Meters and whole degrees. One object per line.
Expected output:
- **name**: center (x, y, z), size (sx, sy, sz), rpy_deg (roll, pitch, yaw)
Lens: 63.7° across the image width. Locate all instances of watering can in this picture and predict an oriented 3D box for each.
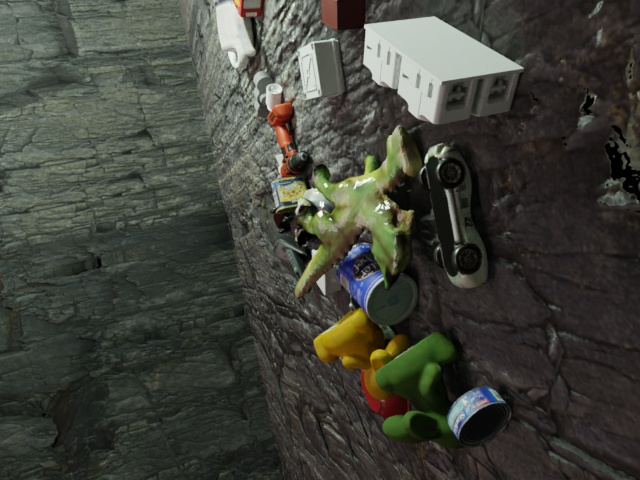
- **watering can**: center (-0.248, -0.639, 1.562), size (0.351, 0.104, 0.222), rpy_deg (-145, 46, -67)

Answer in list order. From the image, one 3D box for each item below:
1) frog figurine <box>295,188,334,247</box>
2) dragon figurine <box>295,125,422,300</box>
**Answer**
- **frog figurine**: center (0.004, -0.062, 1.231), size (0.162, 0.122, 0.136), rpy_deg (-51, -54, -66)
- **dragon figurine**: center (0.067, -0.009, 0.892), size (0.247, 0.122, 0.404), rpy_deg (49, 127, 52)
